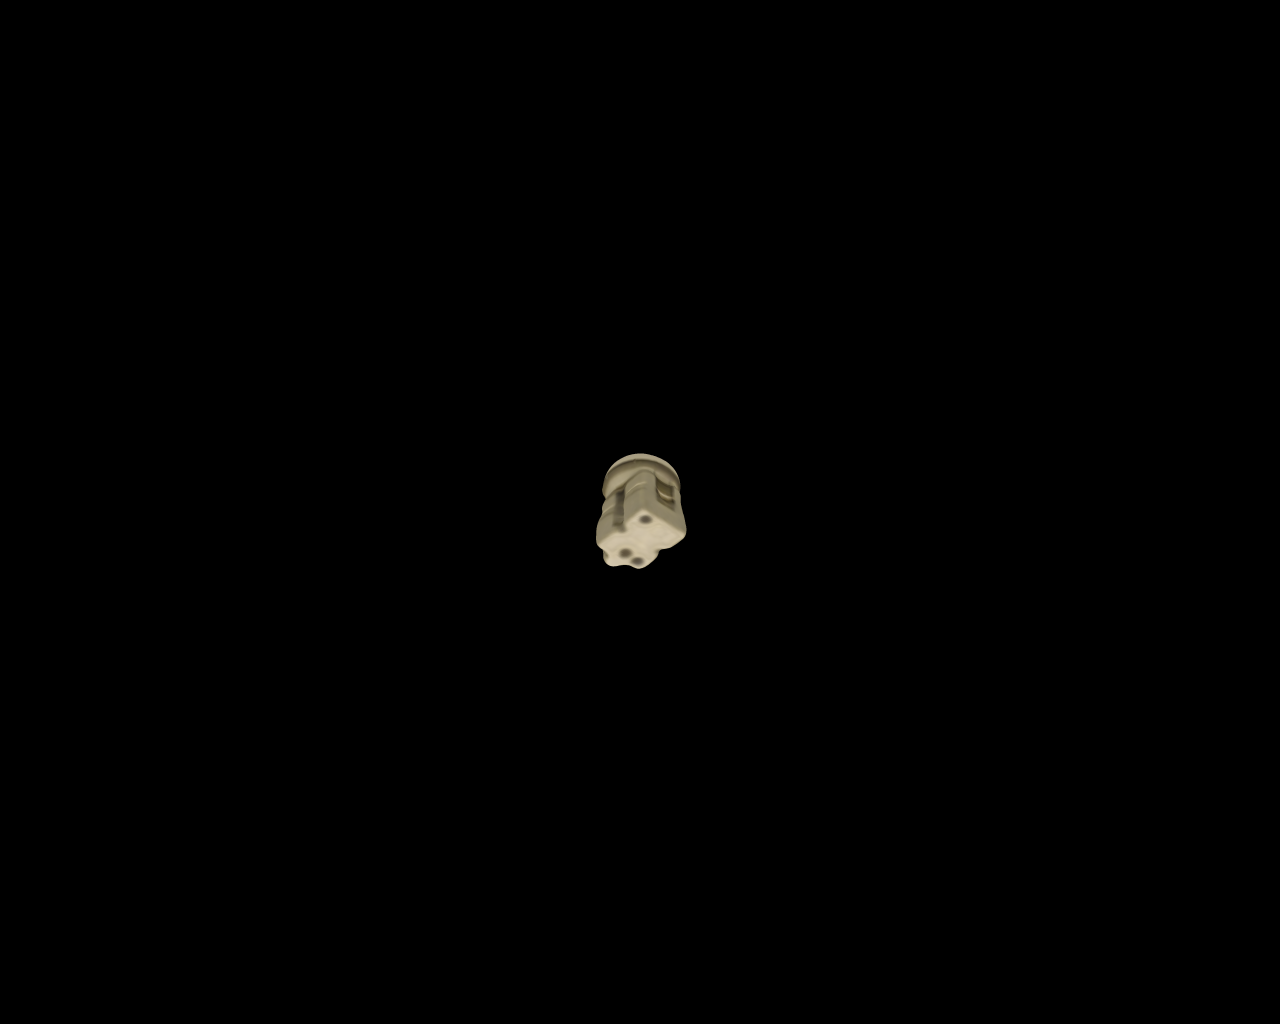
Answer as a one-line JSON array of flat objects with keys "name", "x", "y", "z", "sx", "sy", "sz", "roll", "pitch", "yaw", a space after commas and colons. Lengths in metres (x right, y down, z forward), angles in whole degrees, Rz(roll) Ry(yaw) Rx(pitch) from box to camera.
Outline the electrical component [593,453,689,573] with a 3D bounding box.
[{"name": "electrical component", "x": 0.001, "y": -0.003, "z": 0.650, "sx": 0.048, "sy": 0.055, "sz": 0.066, "roll": 33, "pitch": -54, "yaw": -29}]
